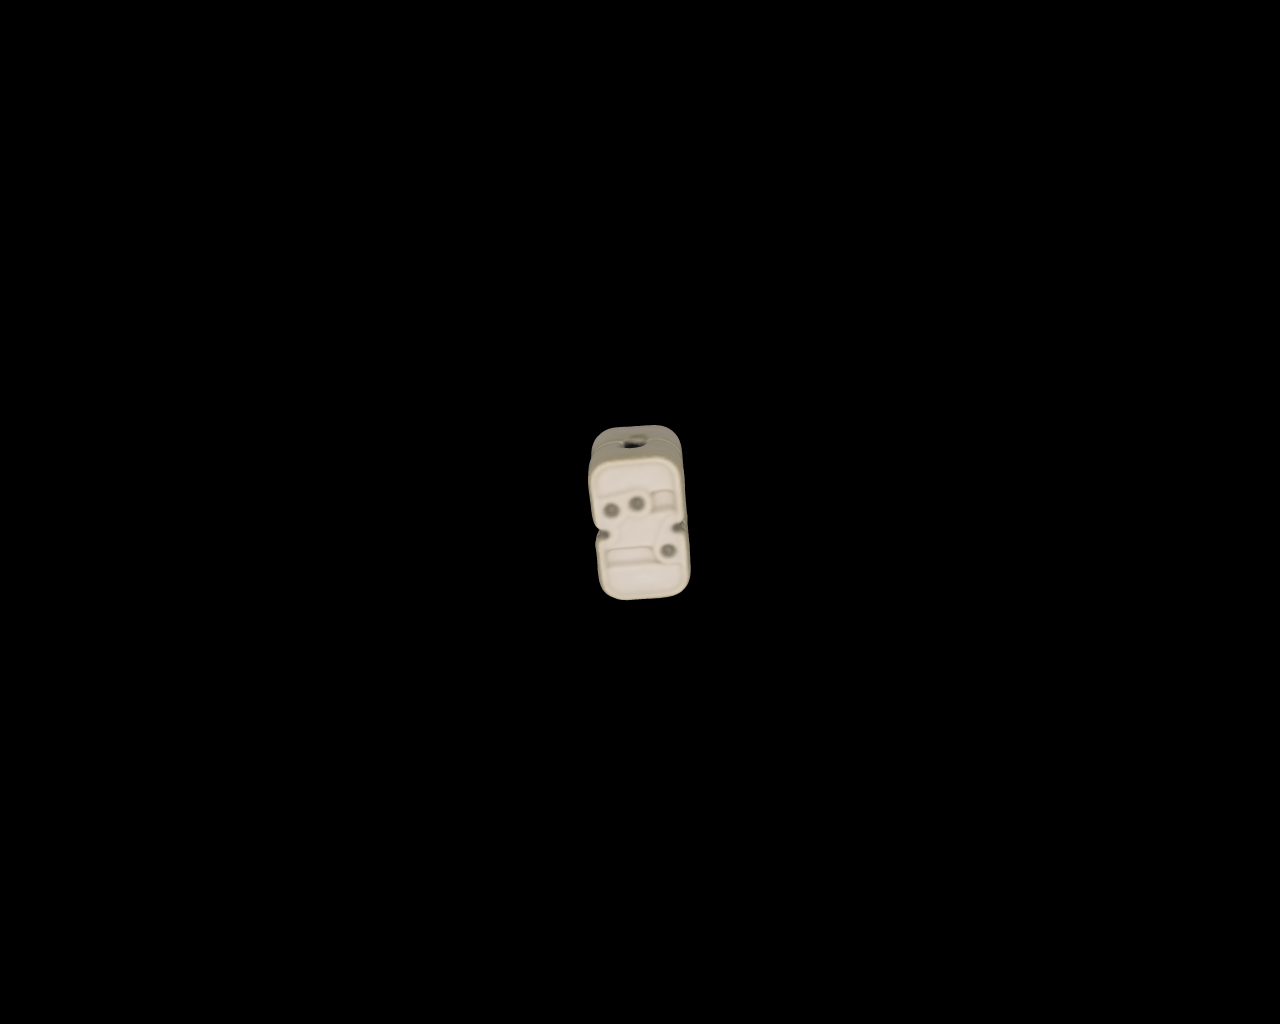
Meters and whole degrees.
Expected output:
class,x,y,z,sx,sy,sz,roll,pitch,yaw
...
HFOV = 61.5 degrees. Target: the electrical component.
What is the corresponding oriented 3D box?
class,x,y,z,sx,sy,sz,roll,pitch,yaw
electrical component,0.001,-0.003,0.650,0.054,0.095,0.059,-4,28,2
